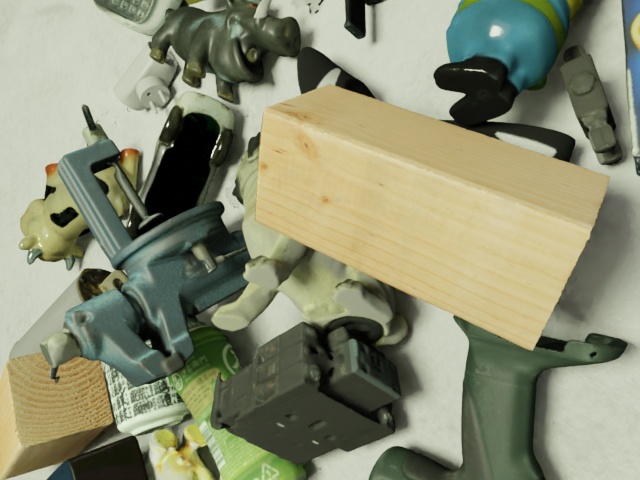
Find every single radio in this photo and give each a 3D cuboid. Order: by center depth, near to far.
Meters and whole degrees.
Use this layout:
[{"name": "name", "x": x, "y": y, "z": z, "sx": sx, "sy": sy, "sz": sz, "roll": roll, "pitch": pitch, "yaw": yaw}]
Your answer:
[{"name": "radio", "x": -0.247, "y": 0.310, "z": 0.572, "sx": 0.229, "sy": 0.073, "sz": 0.131, "roll": -44, "pitch": 62, "yaw": 42}]

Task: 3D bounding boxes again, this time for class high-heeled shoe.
[{"name": "high-heeled shoe", "x": 0.080, "y": -0.111, "z": 0.443, "sx": 0.145, "sy": 0.086, "sz": 0.249, "roll": -39, "pitch": 70, "yaw": 22}]

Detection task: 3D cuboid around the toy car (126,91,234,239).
[{"name": "toy car", "x": -0.156, "y": -0.062, "z": 0.593, "sx": 0.201, "sy": 0.073, "sz": 0.056, "roll": -66, "pitch": 21, "yaw": 9}]

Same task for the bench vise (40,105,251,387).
[{"name": "bench vise", "x": -0.176, "y": 0.005, "z": 0.500, "sx": 0.240, "sy": 0.224, "sz": 0.129, "roll": 59, "pitch": 152, "yaw": 1}]

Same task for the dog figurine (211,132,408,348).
[{"name": "dog figurine", "x": -0.001, "y": -0.004, "z": 0.487, "sx": 0.121, "sy": 0.172, "sz": 0.191, "roll": -39, "pitch": 32, "yaw": 39}]

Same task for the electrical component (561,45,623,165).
[{"name": "electrical component", "x": 0.189, "y": -0.100, "z": 0.377, "sx": 0.021, "sy": 0.063, "sz": 0.094, "roll": -19, "pitch": 73, "yaw": 30}]

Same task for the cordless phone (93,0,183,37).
[{"name": "cordless phone", "x": -0.242, "y": -0.340, "z": 0.625, "sx": 0.089, "sy": 0.184, "sz": 0.146, "roll": 38, "pitch": 105, "yaw": 36}]

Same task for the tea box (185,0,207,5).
[{"name": "tea box", "x": -0.083, "y": -0.322, "z": 0.569, "sx": 0.170, "sy": 0.068, "sz": 0.098, "roll": 0, "pitch": 60, "yaw": 34}]

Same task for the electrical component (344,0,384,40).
[{"name": "electrical component", "x": 0.045, "y": -0.249, "z": 0.487, "sx": 0.048, "sy": 0.074, "sz": 0.119, "roll": -7, "pitch": 76, "yaw": 33}]

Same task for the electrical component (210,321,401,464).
[{"name": "electrical component", "x": -0.005, "y": 0.127, "z": 0.440, "sx": 0.134, "sy": 0.114, "sz": 0.058, "roll": -35, "pitch": 38, "yaw": 28}]

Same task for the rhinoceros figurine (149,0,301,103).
[{"name": "rhinoceros figurine", "x": -0.102, "y": -0.215, "z": 0.586, "sx": 0.191, "sy": 0.073, "sz": 0.112, "roll": 20, "pitch": 82, "yaw": 37}]

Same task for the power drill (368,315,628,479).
[{"name": "power drill", "x": 0.150, "y": 0.160, "z": 0.367, "sx": 0.232, "sy": 0.086, "sz": 0.207, "roll": 12, "pitch": 98, "yaw": 37}]

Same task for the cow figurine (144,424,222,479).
[{"name": "cow figurine", "x": -0.115, "y": 0.269, "z": 0.527, "sx": 0.168, "sy": 0.068, "sz": 0.098, "roll": 36, "pitch": 109, "yaw": 35}]

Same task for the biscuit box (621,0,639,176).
[{"name": "biscuit box", "x": 0.234, "y": -0.148, "z": 0.355, "sx": 0.059, "sy": 0.062, "sz": 0.202, "roll": -5, "pitch": 81, "yaw": 32}]

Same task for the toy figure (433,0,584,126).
[{"name": "toy figure", "x": 0.147, "y": -0.167, "z": 0.387, "sx": 0.089, "sy": 0.082, "sz": 0.180, "roll": 18, "pitch": 69, "yaw": 18}]

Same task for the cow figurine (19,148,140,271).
[{"name": "cow figurine", "x": -0.318, "y": -0.038, "z": 0.698, "sx": 0.195, "sy": 0.085, "sz": 0.127, "roll": -19, "pitch": 68, "yaw": 29}]

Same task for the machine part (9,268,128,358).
[{"name": "machine part", "x": -0.314, "y": 0.112, "z": 0.675, "sx": 0.243, "sy": 0.079, "sz": 0.079, "roll": -41, "pitch": 64, "yaw": 24}]
